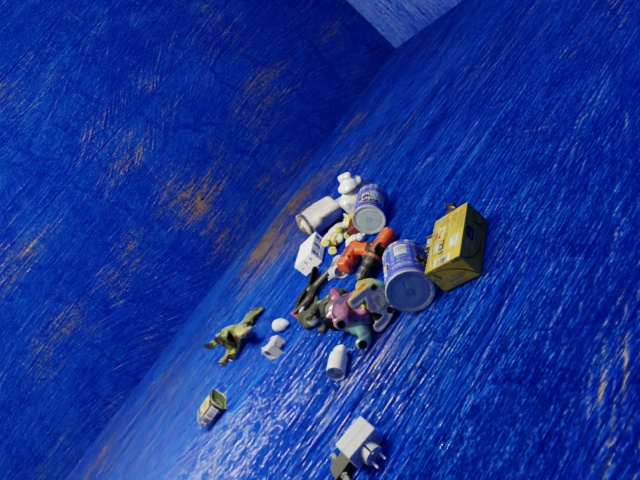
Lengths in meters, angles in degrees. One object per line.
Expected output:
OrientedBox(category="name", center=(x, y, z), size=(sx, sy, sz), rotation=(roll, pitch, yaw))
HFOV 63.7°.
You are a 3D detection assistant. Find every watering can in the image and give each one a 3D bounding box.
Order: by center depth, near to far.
OrientedBox(category="watering can", center=(0.006, -0.103, 2.046), size=(0.225, 0.104, 0.347), rotation=(-33, 5, -8))

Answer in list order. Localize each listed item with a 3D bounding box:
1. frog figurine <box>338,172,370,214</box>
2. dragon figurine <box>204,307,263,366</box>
OrientedBox(category="frog figurine", center=(0.116, -0.166, 1.796), size=(0.136, 0.158, 0.125), rotation=(-47, 14, 17))
OrientedBox(category="dragon figurine", center=(-0.300, 0.331, 1.947), size=(0.404, 0.121, 0.248), rotation=(-35, 14, 42))
